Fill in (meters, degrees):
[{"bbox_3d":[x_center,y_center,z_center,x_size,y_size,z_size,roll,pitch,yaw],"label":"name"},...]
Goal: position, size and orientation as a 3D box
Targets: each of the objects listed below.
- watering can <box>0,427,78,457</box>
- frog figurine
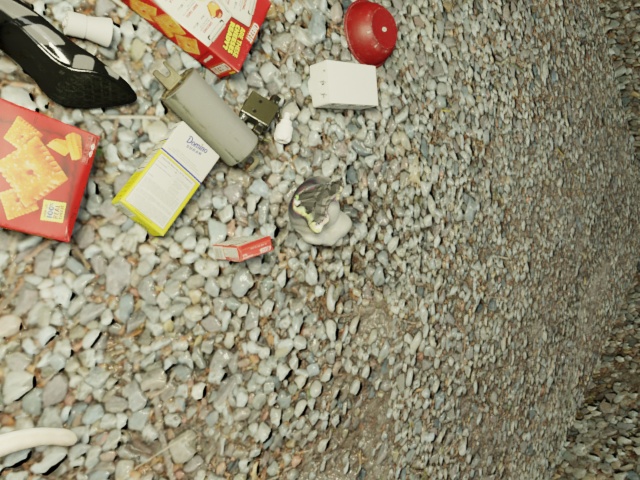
[{"bbox_3d":[-0.487,0.248,0.610,0.342,0.104,0.228,47,62,-31],"label":"watering can"},{"bbox_3d":[0.003,-0.054,1.074,0.157,0.123,0.139,60,36,-70],"label":"frog figurine"}]
